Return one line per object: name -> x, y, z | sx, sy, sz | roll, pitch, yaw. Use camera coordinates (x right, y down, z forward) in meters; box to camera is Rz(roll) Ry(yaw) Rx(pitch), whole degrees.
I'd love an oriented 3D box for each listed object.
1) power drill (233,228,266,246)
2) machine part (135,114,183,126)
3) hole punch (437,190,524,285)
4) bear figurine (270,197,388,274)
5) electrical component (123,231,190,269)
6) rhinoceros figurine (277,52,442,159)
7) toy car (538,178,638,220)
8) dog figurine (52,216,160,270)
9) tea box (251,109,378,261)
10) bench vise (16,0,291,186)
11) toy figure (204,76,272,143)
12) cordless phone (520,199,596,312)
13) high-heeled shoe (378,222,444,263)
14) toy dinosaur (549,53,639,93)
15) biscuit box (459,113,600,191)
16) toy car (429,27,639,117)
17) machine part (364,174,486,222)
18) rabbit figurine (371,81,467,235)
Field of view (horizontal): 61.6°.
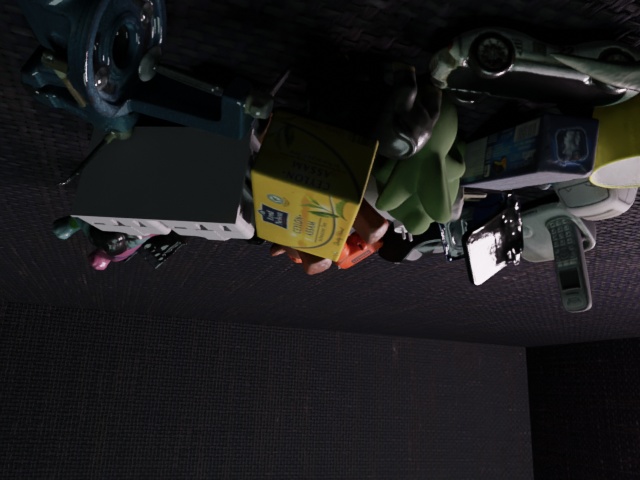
power drill -> -0.118, -0.045, 0.837 | 0.232, 0.086, 0.207 | 12, -170, -12
machine part -> -0.191, -0.123, 0.679 | 0.179, 0.056, 0.179 | 4, 164, 1
hole punch -> 0.251, -0.010, 0.845 | 0.116, 0.142, 0.092 | -29, -147, -13
bear figurine -> -0.003, -0.006, 0.707 | 0.120, 0.132, 0.195 | -27, 161, -17
electrical component -> -0.268, 0.009, 0.886 | 0.119, 0.075, 0.047 | -38, 107, 13
rhinoceros figurine -> 0.031, -0.122, 0.541 | 0.191, 0.112, 0.073 | 15, -179, 42
toy car -> 0.344, -0.076, 0.677 | 0.161, 0.103, 0.109 | 18, 159, -37
dog figurine -> -0.278, -0.041, 0.791 | 0.219, 0.191, 0.108 | -18, 117, 40
tea box -> -0.010, -0.044, 0.522 | 0.098, 0.068, 0.169 | 17, 162, 2
bench vise -> -0.155, -0.138, 0.472 | 0.241, 0.129, 0.223 | 20, 145, 5
toy figure -> -0.087, -0.137, 0.613 | 0.064, 0.057, 0.154 | -1, 170, 31
cordless phone -> 0.388, 0.032, 0.895 | 0.089, 0.184, 0.146 | 6, 164, -28
high-heeled shoe -> 0.221, -0.007, 0.985 | 0.145, 0.086, 0.249 | 2, 167, -25
toy dinosaur -> 0.402, -0.144, 0.427 | 0.405, 0.131, 0.192 | 2, 165, 23
biscuit box -> 0.227, -0.093, 0.611 | 0.063, 0.059, 0.203 | 5, -179, -8
toy car -> 0.202, -0.157, 0.502 | 0.202, 0.056, 0.073 | 5, 170, -5
machine part -> 0.118, -0.067, 0.787 | 0.243, 0.079, 0.079 | 2, 164, 0
rabbit figurine -> 0.106, -0.094, 0.612 | 0.121, 0.159, 0.170 | 10, 150, 11
